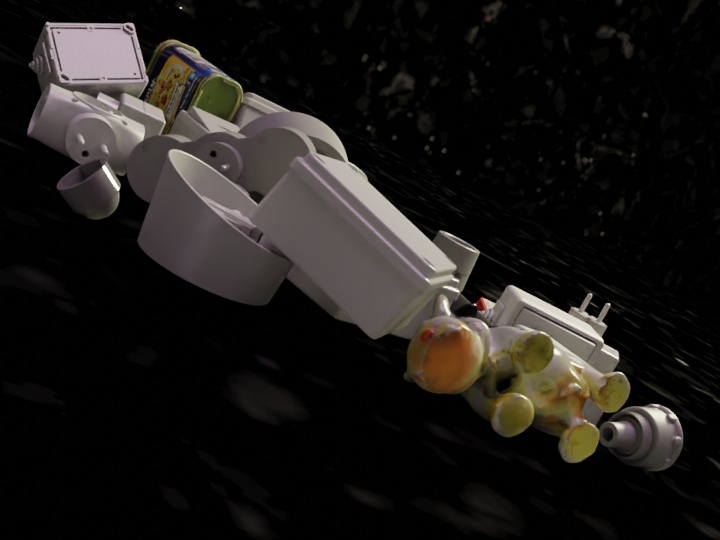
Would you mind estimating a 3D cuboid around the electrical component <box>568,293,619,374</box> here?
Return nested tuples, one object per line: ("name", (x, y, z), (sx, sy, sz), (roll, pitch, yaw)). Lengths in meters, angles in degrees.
("electrical component", (0.205, 0.059, 1.003), (0.083, 0.075, 0.047), (29, 10, 9))

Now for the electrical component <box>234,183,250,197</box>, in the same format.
("electrical component", (-0.088, -0.029, 0.753), (0.048, 0.048, 0.062), (18, 20, -46))

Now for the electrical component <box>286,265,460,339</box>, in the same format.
("electrical component", (0.000, 0.000, 0.804), (0.109, 0.056, 0.109), (18, 13, -44))

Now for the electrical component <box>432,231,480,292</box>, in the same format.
("electrical component", (0.096, -0.010, 1.152), (0.055, 0.047, 0.055), (27, 10, -5))

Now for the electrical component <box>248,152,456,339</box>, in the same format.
("electrical component", (-0.001, -0.015, 0.669), (0.109, 0.056, 0.109), (44, 10, 8))

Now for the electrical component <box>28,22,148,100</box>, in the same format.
("electrical component", (-0.244, -0.175, 0.943), (0.096, 0.061, 0.061), (-7, 72, -32))

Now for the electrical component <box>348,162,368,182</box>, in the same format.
("electrical component", (-0.053, -0.070, 0.986), (0.108, 0.060, 0.108), (17, -11, 3))

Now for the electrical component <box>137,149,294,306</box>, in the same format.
("electrical component", (-0.086, -0.023, 0.662), (0.099, 0.064, 0.099), (27, 9, -5))

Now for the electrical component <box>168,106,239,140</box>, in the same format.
("electrical component", (-0.129, -0.099, 0.952), (0.062, 0.061, 0.096), (21, 12, -35))

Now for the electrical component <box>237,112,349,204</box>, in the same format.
("electrical component", (-0.056, -0.067, 0.864), (0.108, 0.108, 0.060), (24, 16, -21))

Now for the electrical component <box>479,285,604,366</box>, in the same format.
("electrical component", (0.138, 0.058, 0.866), (0.096, 0.061, 0.061), (27, 10, -7))

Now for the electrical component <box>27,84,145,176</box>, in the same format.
("electrical component", (-0.203, -0.101, 0.807), (0.077, 0.044, 0.079), (23, 11, -25))

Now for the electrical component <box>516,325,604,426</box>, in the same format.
("electrical component", (0.155, 0.087, 0.804), (0.076, 0.047, 0.083), (21, 12, -37))

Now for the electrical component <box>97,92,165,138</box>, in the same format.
("electrical component", (-0.210, -0.125, 0.909), (0.077, 0.047, 0.065), (24, 10, -18))

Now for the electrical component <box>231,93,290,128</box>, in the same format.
("electrical component", (-0.098, -0.124, 1.084), (0.109, 0.056, 0.109), (23, -14, -28))

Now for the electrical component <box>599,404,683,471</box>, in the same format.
("electrical component", (0.196, 0.118, 0.766), (0.062, 0.048, 0.048), (10, 19, -39))

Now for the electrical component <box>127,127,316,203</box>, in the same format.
("electrical component", (-0.104, -0.076, 0.791), (0.138, 0.052, 0.073), (-3, 8, 4))
